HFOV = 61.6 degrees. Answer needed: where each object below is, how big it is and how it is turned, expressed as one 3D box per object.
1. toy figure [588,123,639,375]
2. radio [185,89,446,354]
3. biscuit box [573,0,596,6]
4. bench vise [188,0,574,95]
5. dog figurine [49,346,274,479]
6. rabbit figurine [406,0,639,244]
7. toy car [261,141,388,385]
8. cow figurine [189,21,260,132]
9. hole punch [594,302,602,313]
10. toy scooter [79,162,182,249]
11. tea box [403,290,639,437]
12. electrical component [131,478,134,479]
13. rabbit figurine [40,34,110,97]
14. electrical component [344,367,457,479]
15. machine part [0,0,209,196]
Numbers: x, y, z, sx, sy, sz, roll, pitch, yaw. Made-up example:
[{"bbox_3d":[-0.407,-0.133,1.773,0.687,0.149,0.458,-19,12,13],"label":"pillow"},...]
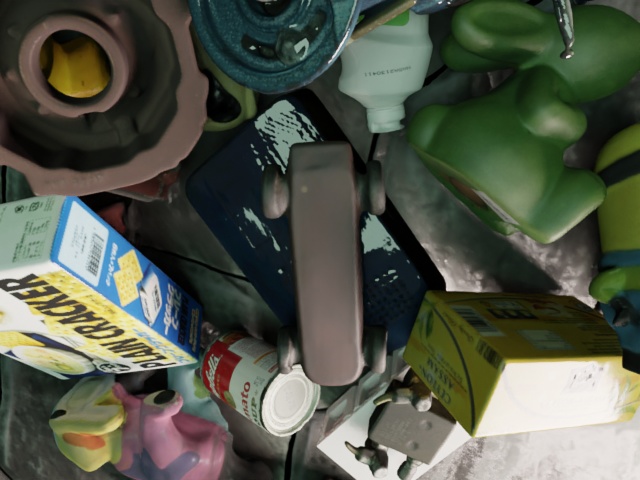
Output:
[{"bbox_3d":[0.234,0.004,0.375,0.089,0.082,0.180,0,83,47],"label":"toy figure"},{"bbox_3d":[-0.001,-0.001,0.470,0.131,0.073,0.229,-33,99,19],"label":"radio"},{"bbox_3d":[0.156,-0.262,0.358,0.063,0.059,0.202,-35,99,19],"label":"biscuit box"},{"bbox_3d":[-0.002,-0.145,0.275,0.224,0.240,0.128,2,106,32],"label":"bench vise"},{"bbox_3d":[-0.152,0.234,0.558,0.192,0.108,0.219,-13,108,8],"label":"dog figurine"},{"bbox_3d":[0.155,-0.105,0.402,0.159,0.121,0.170,41,92,2],"label":"rabbit figurine"},{"bbox_3d":[0.006,0.023,0.408,0.089,0.053,0.201,-2,113,6],"label":"toy car"},{"bbox_3d":[-0.099,-0.181,0.418,0.127,0.085,0.194,-12,109,12],"label":"cow figurine"},{"bbox_3d":[0.298,0.030,0.421,0.116,0.092,0.142,22,115,6],"label":"hole punch"},{"bbox_3d":[-0.197,-0.037,0.482,0.135,0.075,0.183,2,136,-18],"label":"toy scooter"},{"bbox_3d":[0.165,0.091,0.420,0.169,0.098,0.068,6,112,-25],"label":"tea box"},{"bbox_3d":[-0.185,0.275,0.623,0.063,0.021,0.094,18,110,3],"label":"electrical component"},{"bbox_3d":[-0.275,-0.180,0.451,0.162,0.122,0.173,-17,91,25],"label":"rabbit figurine"},{"bbox_3d":[0.070,0.160,0.458,0.078,0.045,0.102,32,111,0],"label":"electrical component"},{"bbox_3d":[-0.162,-0.116,0.357,0.179,0.056,0.179,-6,116,-12],"label":"machine part"}]
